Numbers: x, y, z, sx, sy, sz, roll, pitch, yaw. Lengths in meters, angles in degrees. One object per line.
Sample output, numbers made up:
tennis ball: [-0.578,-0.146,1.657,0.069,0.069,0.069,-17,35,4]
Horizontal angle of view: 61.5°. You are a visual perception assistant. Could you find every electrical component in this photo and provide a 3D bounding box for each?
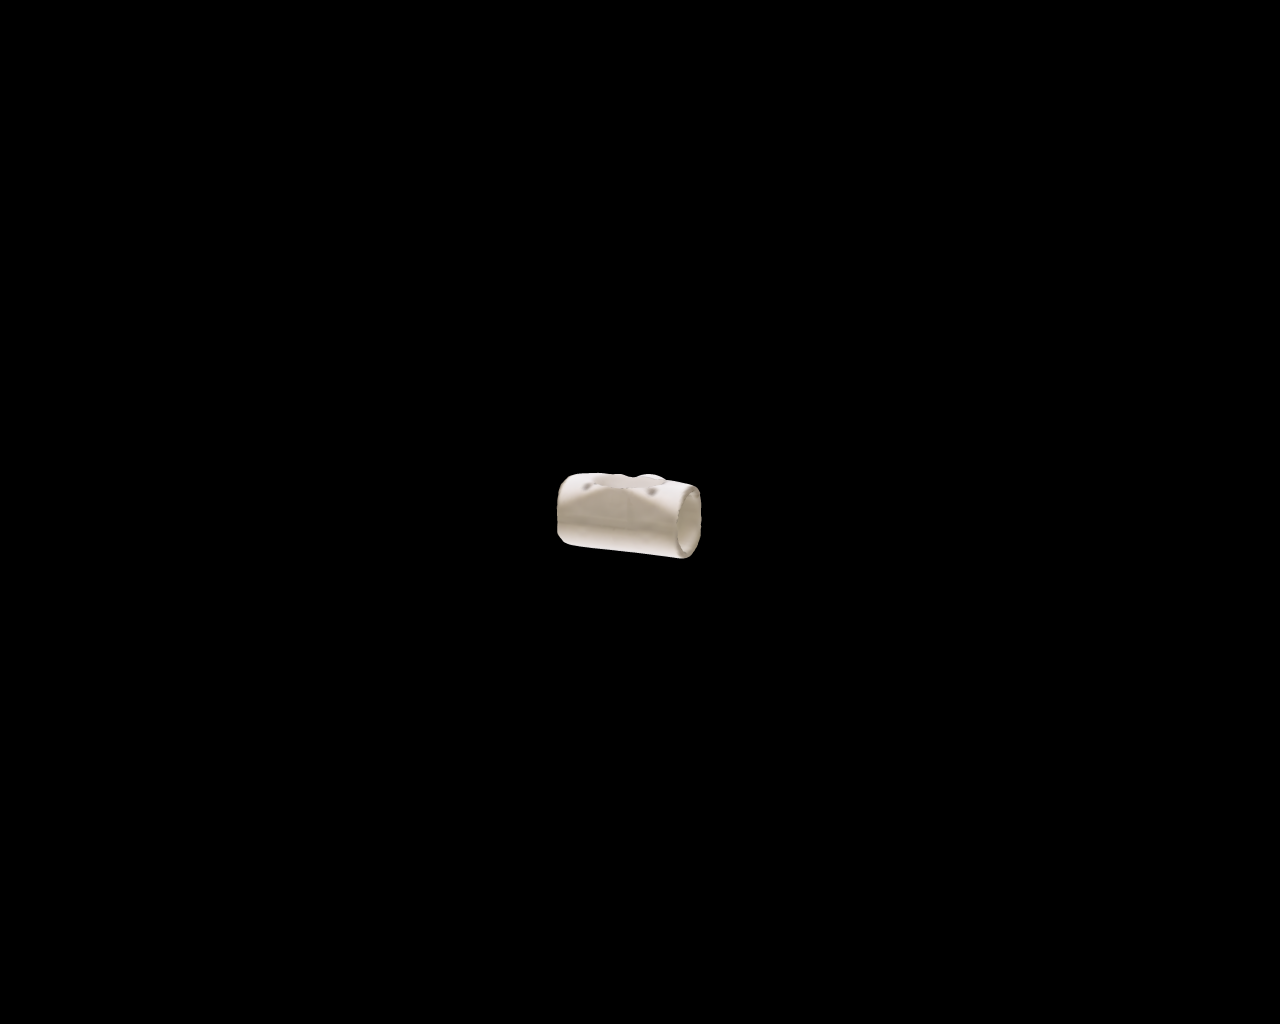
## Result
electrical component: [0.001,-0.003,0.650,0.077,0.044,0.079,6,16,22]
